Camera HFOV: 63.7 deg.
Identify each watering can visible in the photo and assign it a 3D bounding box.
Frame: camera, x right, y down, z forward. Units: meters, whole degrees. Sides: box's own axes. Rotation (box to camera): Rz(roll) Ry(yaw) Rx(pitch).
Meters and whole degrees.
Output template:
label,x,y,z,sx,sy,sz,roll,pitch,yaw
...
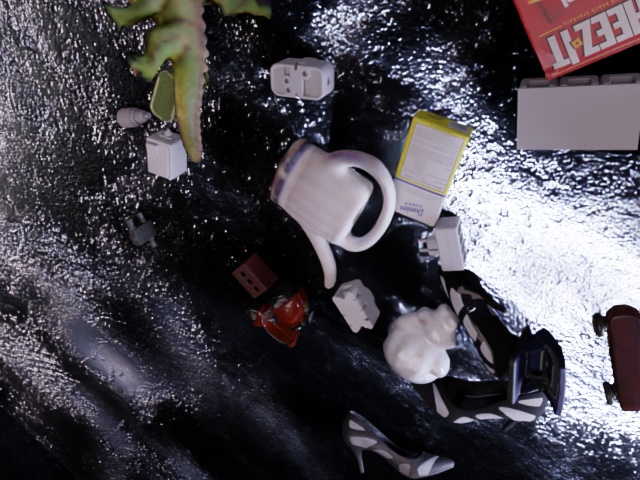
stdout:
label,x,y,z,sx,sy,sz,roll,pitch,yaw
watering can,0.003,-0.048,0.949,0.225,0.106,0.340,36,138,5

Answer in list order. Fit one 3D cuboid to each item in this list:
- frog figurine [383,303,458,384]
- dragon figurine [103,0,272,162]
label,x,y,z,sx,sy,sz,roll,pitch,yaw
frog figurine,0.201,0.197,0.977,0.138,0.124,0.157,60,140,9
dragon figurine,-0.193,-0.357,0.832,0.242,0.123,0.409,-25,94,10
